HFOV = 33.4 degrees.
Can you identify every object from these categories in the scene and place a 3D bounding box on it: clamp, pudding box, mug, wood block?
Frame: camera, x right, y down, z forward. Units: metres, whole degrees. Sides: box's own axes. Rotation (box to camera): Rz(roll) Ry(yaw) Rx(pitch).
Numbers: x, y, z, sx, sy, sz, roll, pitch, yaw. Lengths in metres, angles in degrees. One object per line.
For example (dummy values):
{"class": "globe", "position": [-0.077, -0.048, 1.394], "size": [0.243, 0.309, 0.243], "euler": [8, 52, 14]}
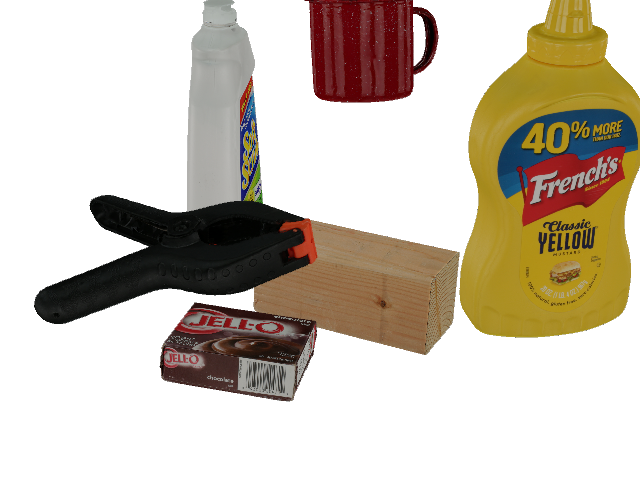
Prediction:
{"class": "clamp", "position": [-0.091, 0.011, 0.662], "size": [0.172, 0.039, 0.120], "euler": [0, 42, 22]}
{"class": "pudding box", "position": [-0.066, 0.091, 0.888], "size": [0.113, 0.039, 0.090], "euler": [10, 21, 7]}
{"class": "mug", "position": [0.044, -0.158, 0.864], "size": [0.117, 0.081, 0.093], "euler": [-11, 18, -28]}
{"class": "wood block", "position": [0.037, 0.046, 1.173], "size": [0.206, 0.091, 0.090], "euler": [13, 26, 23]}

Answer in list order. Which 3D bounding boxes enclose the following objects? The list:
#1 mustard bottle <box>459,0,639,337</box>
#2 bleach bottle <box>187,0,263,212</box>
{"class": "mustard bottle", "position": [0.129, -0.041, 0.587], "size": [0.096, 0.192, 0.058], "euler": [-5, 27, -8]}
{"class": "bleach bottle", "position": [-0.094, -0.099, 1.014], "size": [0.068, 0.251, 0.102], "euler": [6, 26, 13]}
